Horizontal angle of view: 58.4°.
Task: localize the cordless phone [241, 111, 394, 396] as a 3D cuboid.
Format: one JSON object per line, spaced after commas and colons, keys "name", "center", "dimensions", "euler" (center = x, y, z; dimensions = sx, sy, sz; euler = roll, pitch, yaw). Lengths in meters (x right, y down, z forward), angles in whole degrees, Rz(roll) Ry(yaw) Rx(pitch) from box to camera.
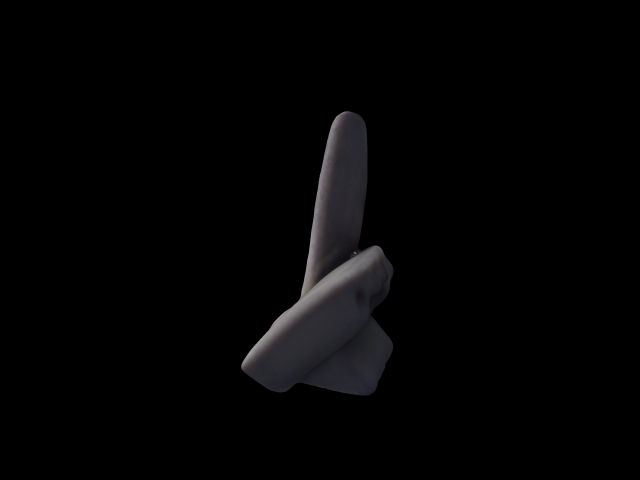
{"name": "cordless phone", "center": [0.004, 0.001, 0.400], "dimensions": [0.094, 0.185, 0.148], "euler": [1, 7, 10]}
